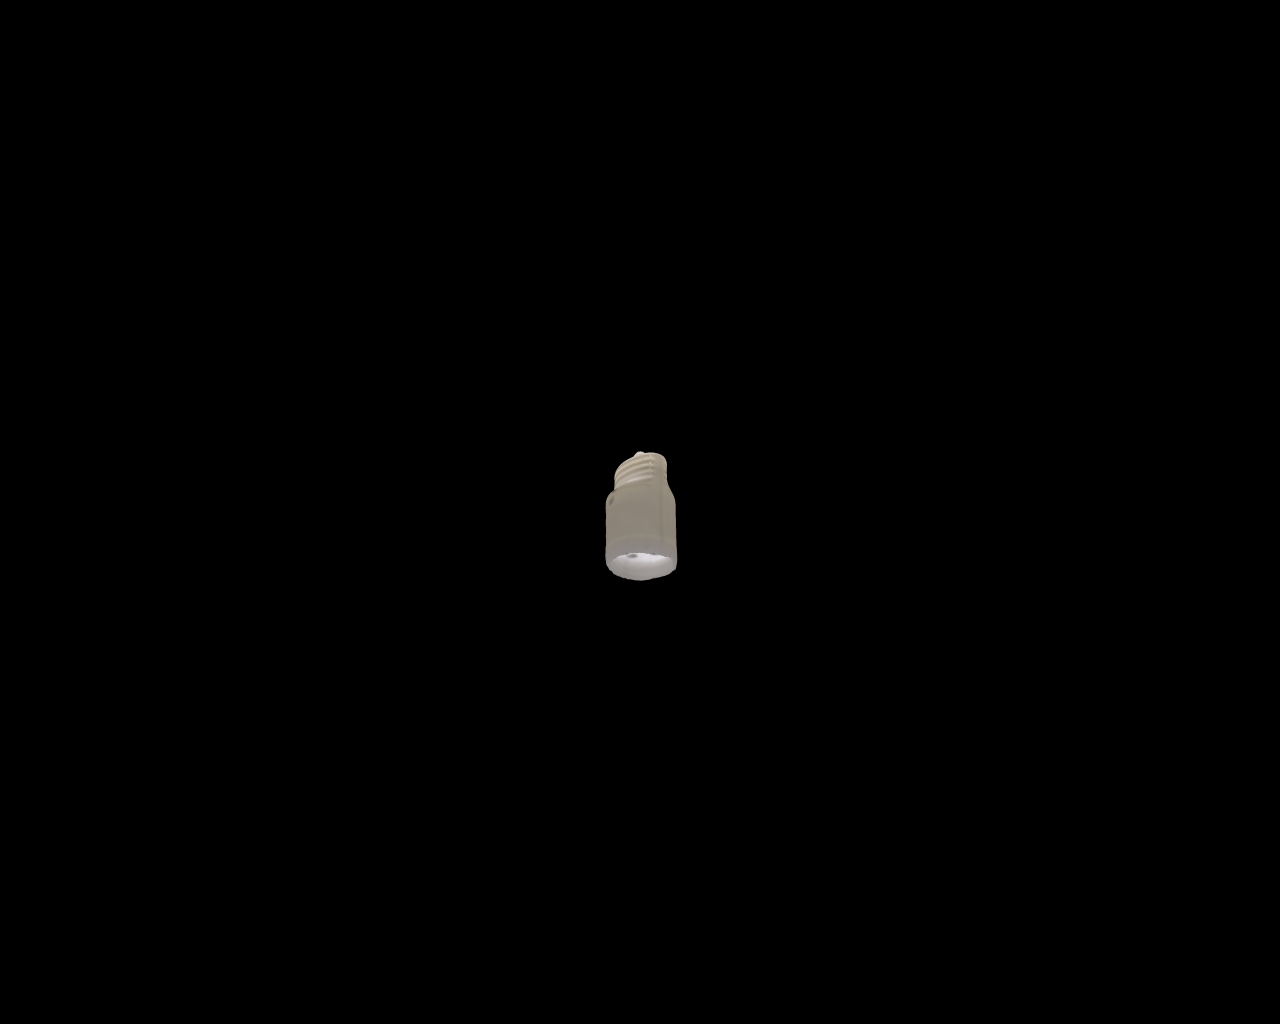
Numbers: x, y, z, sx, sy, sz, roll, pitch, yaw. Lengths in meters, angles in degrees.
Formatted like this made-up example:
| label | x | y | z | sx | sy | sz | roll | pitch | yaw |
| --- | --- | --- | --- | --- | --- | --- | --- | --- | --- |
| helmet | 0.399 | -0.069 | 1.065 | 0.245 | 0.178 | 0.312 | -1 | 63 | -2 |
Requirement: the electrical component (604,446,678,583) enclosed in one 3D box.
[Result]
| label | x | y | z | sx | sy | sz | roll | pitch | yaw |
| --- | --- | --- | --- | --- | --- | --- | --- | --- | --- |
| electrical component | 0.001 | -0.003 | 0.650 | 0.043 | 0.081 | 0.043 | 0 | -27 | 0 |
